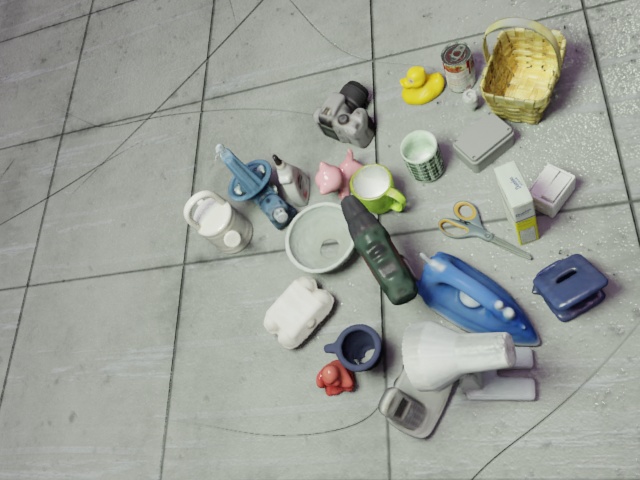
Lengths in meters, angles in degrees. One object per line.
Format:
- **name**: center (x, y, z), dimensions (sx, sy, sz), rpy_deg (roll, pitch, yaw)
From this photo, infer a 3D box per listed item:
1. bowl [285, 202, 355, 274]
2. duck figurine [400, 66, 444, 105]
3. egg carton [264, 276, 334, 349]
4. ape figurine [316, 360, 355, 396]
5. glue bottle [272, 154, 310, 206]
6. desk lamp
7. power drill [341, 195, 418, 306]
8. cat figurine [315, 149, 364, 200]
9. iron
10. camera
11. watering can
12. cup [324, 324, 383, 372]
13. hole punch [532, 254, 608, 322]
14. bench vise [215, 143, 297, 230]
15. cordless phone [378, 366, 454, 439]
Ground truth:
- **bowl**: center (0.012, 0.005, 1.265), dimensions (0.167, 0.075, 0.167), rpy_deg (-8, 64, 18)
- **duck figurine**: center (0.235, -0.373, 1.340), dimensions (0.104, 0.086, 0.077), rpy_deg (-18, 62, 14)
- **egg carton**: center (-0.045, 0.155, 1.222), dimensions (0.107, 0.070, 0.150), rpy_deg (38, 85, 31)
- **ape figurine**: center (0.028, 0.270, 1.128), dimensions (0.077, 0.092, 0.076), rpy_deg (19, 75, 28)
- **glue bottle**: center (-0.070, -0.146, 1.308), dimensions (0.037, 0.173, 0.078), rpy_deg (-8, 65, 19)
- **desk lamp**: center (0.262, 0.209, 0.992), dimensions (0.202, 0.214, 0.118), rpy_deg (-6, 65, 19)
- **power drill**: center (0.125, 0.038, 1.127), dimensions (0.075, 0.209, 0.229), rpy_deg (-32, 59, 5)
- **cat figurine**: center (0.039, -0.150, 1.298), dimensions (0.067, 0.118, 0.128), rpy_deg (38, 85, 31)
- **iron**: center (0.292, 0.106, 1.069), dimensions (0.257, 0.142, 0.119), rpy_deg (33, 82, 30)
- **camera**: center (0.069, -0.312, 1.370), dimensions (0.142, 0.101, 0.137), rpy_deg (27, 79, 29)
- **watering can**: center (-0.235, -0.046, 1.315), dimensions (0.172, 0.194, 0.101), rpy_deg (19, 75, 28)
- **cup**: center (0.074, 0.222, 1.130), dimensions (0.117, 0.095, 0.091), rpy_deg (-6, 65, 19)
- **hole punch**: center (0.452, 0.081, 1.046), dimensions (0.108, 0.091, 0.101), rpy_deg (-33, 59, 5)
- **bench vise**: center (-0.142, -0.132, 1.302), dimensions (0.206, 0.220, 0.121), rpy_deg (27, 79, 29)
- **cordless phone**: center (0.166, 0.268, 1.020), dimensions (0.093, 0.185, 0.148), rpy_deg (19, 75, 28)
